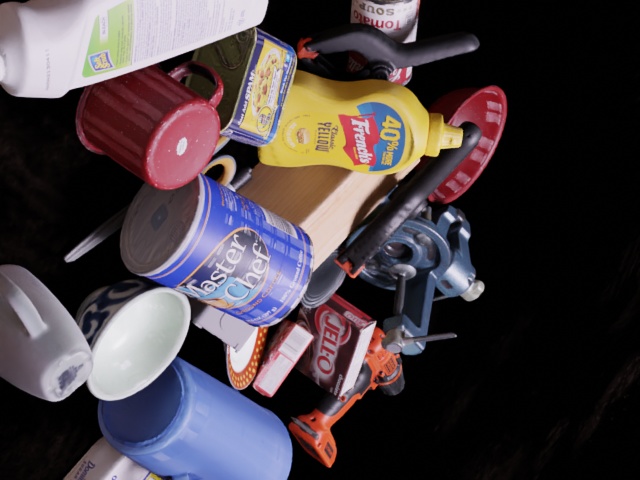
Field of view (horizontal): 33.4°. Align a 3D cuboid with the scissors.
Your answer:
[{"bbox_3d":[-0.144,-0.034,0.977,0.201,0.016,0.096,-49,149,-13],"label":"scissors"}]

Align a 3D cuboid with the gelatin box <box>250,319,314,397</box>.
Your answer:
[{"bbox_3d":[-0.050,0.137,1.248,0.089,0.030,0.073,-54,-170,-7],"label":"gelatin box"}]

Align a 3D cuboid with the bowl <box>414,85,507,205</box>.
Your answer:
[{"bbox_3d":[0.161,-0.126,1.312,0.161,0.055,0.162,-37,147,-31],"label":"bowl"}]

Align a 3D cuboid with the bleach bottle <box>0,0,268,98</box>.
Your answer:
[{"bbox_3d":[-0.147,-0.172,0.781,0.250,0.068,0.103,-30,141,-36],"label":"bleach bottle"}]

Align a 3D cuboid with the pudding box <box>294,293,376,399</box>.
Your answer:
[{"bbox_3d":[0.012,0.124,1.307,0.039,0.090,0.114,-25,140,-45],"label":"pudding box"}]

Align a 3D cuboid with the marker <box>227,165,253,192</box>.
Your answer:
[{"bbox_3d":[-0.109,-0.030,1.032,0.121,0.020,0.020,-46,150,-18],"label":"marker"}]

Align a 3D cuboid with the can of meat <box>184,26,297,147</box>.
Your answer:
[{"bbox_3d":[-0.068,-0.136,0.930,0.083,0.058,0.102,12,96,-62],"label":"can of meat"}]

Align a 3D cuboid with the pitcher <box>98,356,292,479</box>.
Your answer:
[{"bbox_3d":[-0.130,0.215,1.130,0.145,0.149,0.242,-52,148,-8],"label":"pitcher"}]

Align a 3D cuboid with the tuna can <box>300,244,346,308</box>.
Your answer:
[{"bbox_3d":[-0.004,0.035,1.248,0.086,0.034,0.086,-38,147,-31],"label":"tuna can"}]

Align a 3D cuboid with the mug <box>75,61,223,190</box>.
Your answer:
[{"bbox_3d":[-0.127,-0.100,0.864,0.117,0.082,0.093,-43,149,-22],"label":"mug"}]

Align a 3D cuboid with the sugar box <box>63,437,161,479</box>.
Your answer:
[{"bbox_3d":[-0.216,0.280,1.165,0.093,0.048,0.176,-49,148,-10],"label":"sugar box"}]

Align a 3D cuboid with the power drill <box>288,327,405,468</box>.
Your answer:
[{"bbox_3d":[0.045,0.225,1.503,0.187,0.057,0.184,-51,148,-15],"label":"power drill"}]

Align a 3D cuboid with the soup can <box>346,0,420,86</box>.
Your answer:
[{"bbox_3d":[0.062,-0.209,1.059,0.068,0.069,0.102,-35,145,-34],"label":"soup can"}]

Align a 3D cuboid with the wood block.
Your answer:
[{"bbox_3d":[0.002,-0.059,1.098,0.206,0.091,0.090,-46,151,-19],"label":"wood block"}]

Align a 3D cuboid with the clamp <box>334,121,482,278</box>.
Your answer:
[{"bbox_3d":[0.095,-0.046,1.107,0.210,0.036,0.164,-47,176,1],"label":"clamp"}]

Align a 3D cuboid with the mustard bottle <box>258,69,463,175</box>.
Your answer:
[{"bbox_3d":[0.039,-0.107,1.010,0.058,0.191,0.096,-85,-179,-51],"label":"mustard bottle"}]

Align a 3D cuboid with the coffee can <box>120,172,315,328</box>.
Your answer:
[{"bbox_3d":[-0.089,0.007,0.938,0.140,0.103,0.103,29,95,-39],"label":"coffee can"}]

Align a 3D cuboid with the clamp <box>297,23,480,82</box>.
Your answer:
[{"bbox_3d":[0.065,-0.170,1.023,0.171,0.039,0.120,21,112,-18],"label":"clamp"}]
